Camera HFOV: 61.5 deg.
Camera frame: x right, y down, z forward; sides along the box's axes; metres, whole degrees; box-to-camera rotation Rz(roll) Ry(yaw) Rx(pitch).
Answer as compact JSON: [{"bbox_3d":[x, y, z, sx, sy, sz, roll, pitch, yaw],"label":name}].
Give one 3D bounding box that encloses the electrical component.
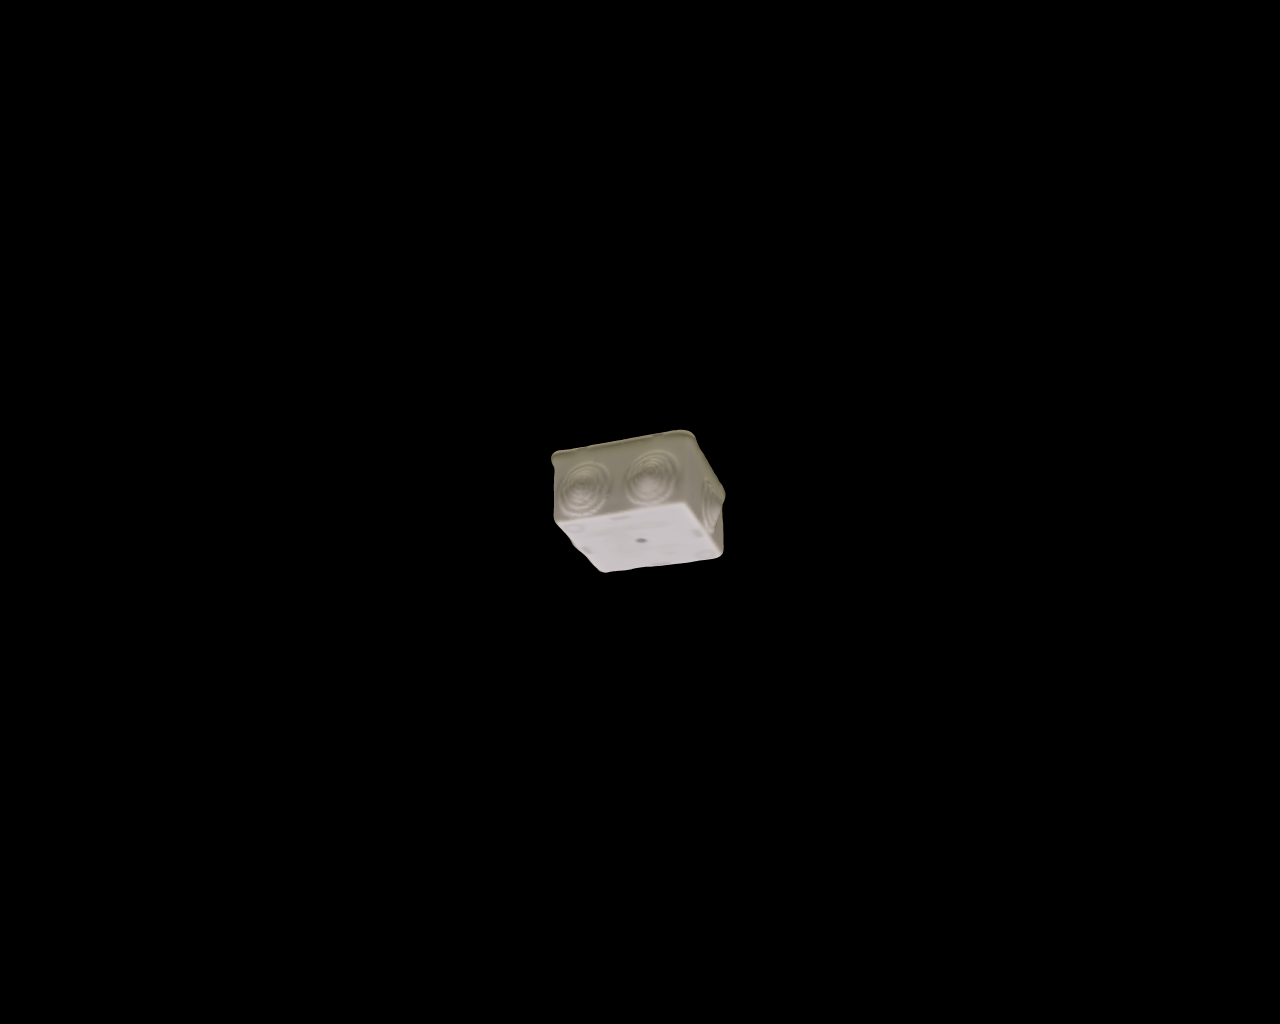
[{"bbox_3d":[0.001,-0.003,0.650,0.100,0.048,0.099,-8,-28,16],"label":"electrical component"}]
